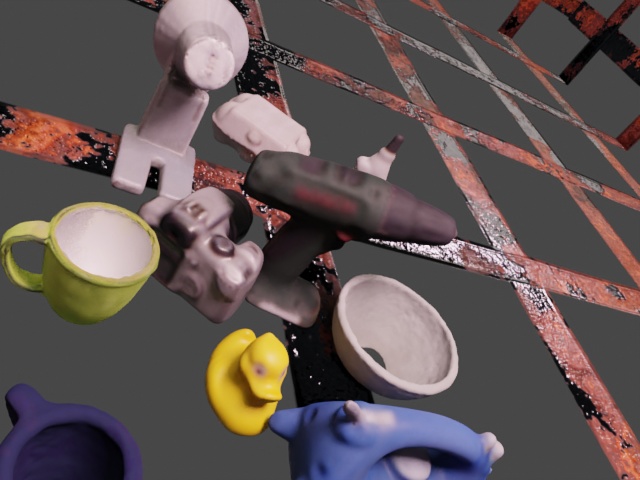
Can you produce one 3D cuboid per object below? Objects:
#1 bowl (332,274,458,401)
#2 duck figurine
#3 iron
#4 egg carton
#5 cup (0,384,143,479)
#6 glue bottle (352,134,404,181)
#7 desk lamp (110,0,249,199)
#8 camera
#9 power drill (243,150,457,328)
[{"bbox_3d":[0.077,0.126,0.681,0.168,0.074,0.167,23,37,-18],"label":"bowl"},{"bbox_3d":[-0.062,0.124,0.553,0.078,0.086,0.104,12,41,-30],"label":"duck figurine"},{"bbox_3d":[0.087,0.205,0.539,0.259,0.141,0.118,17,39,-26],"label":"iron"},{"bbox_3d":[-0.089,-0.159,0.875,0.150,0.069,0.107,36,34,-1],"label":"egg carton"},{"bbox_3d":[-0.187,0.164,0.390,0.117,0.095,0.092,47,36,16],"label":"cup"},{"bbox_3d":[0.069,-0.087,0.836,0.078,0.173,0.037,23,36,-18],"label":"glue bottle"},{"bbox_3d":[-0.164,-0.183,0.710,0.118,0.213,0.203,18,38,-24],"label":"desk lamp"},{"bbox_3d":[-0.116,-0.005,0.644,0.143,0.100,0.137,39,35,4],"label":"camera"},{"bbox_3d":[0.006,0.002,0.646,0.230,0.208,0.075,26,36,-14],"label":"power drill"}]
